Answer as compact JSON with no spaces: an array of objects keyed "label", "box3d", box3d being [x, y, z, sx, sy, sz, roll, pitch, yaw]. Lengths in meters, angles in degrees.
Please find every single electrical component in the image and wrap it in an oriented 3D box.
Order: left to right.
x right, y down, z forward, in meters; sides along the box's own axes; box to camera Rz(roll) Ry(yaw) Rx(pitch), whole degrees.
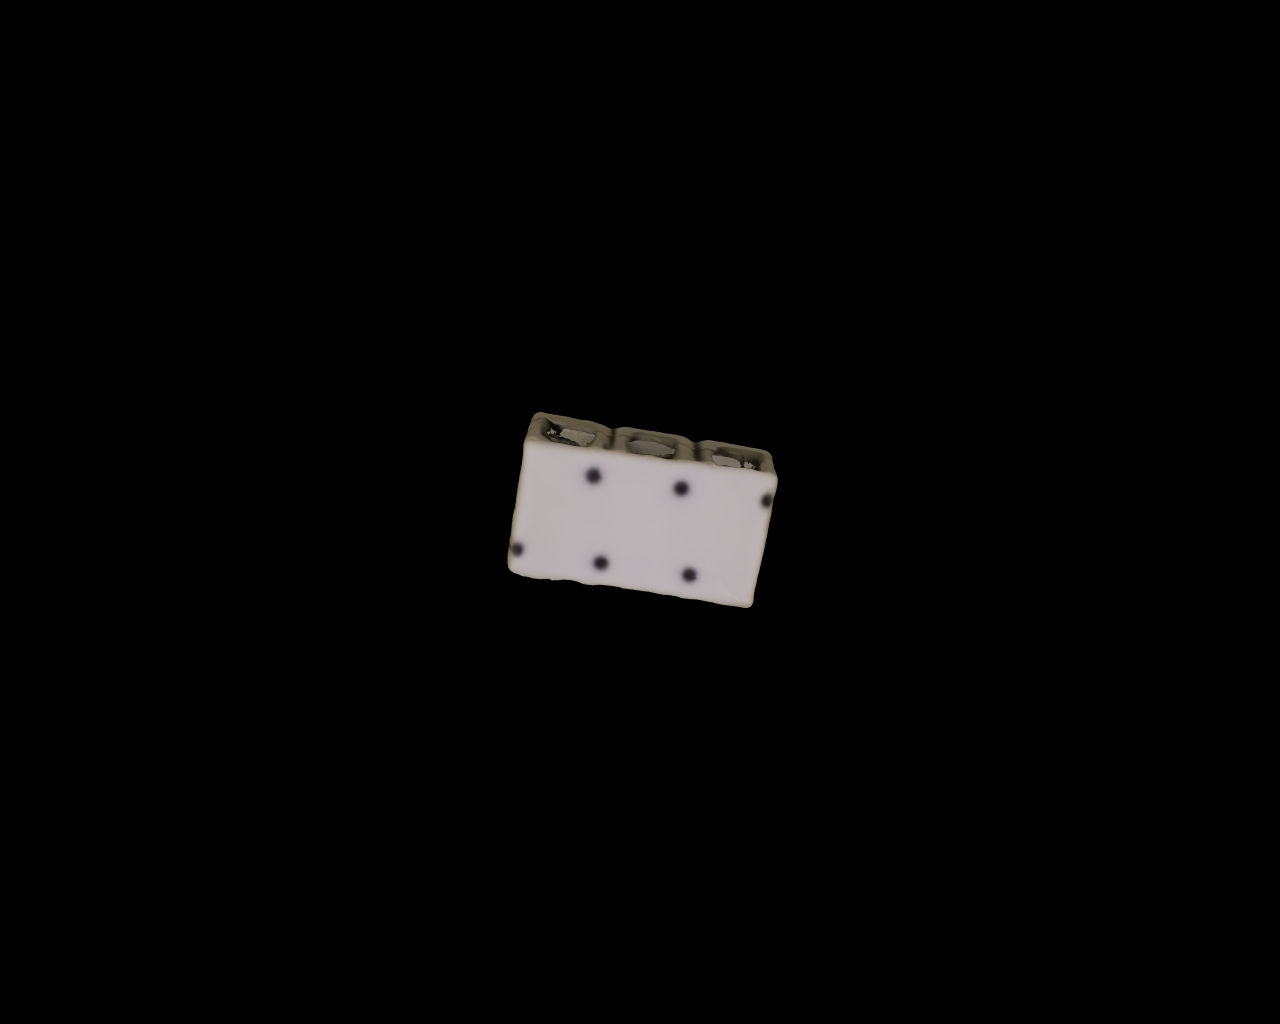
[{"label":"electrical component","box3d":[0.001,-0.003,0.650,0.150,0.089,0.062,10,20,-3]}]
